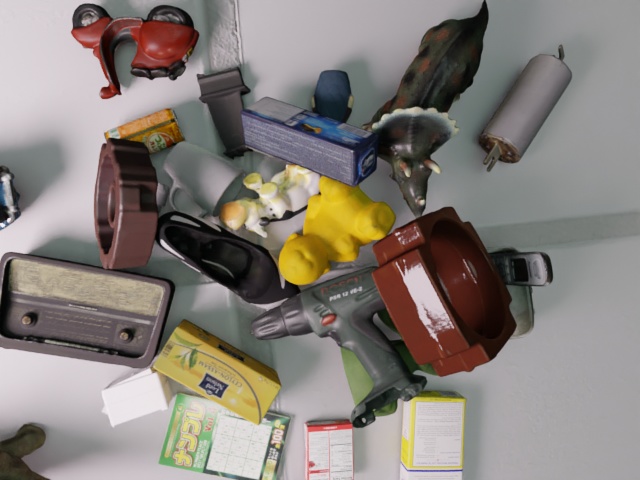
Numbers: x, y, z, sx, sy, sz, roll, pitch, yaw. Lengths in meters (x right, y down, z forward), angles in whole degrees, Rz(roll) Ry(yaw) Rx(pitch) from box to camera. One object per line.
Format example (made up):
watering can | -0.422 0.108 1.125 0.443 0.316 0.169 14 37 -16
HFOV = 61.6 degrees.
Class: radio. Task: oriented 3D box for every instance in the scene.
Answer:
radio | -0.335 0.100 0.765 0.230 0.073 0.131 11 86 -7

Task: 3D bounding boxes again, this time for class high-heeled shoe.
high-heeled shoe | -0.118 0.036 0.765 0.249 0.145 0.086 29 84 -5

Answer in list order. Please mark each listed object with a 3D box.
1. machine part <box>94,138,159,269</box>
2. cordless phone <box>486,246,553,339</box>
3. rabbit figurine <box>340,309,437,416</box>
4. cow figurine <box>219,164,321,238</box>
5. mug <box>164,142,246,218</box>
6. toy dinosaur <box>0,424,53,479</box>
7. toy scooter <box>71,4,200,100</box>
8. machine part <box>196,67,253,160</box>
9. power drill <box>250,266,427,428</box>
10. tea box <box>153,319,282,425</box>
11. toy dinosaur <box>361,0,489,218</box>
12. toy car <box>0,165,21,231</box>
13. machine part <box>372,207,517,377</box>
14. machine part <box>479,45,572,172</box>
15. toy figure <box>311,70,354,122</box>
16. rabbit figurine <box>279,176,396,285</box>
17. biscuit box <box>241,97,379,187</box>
machine part | -0.266 -0.048 0.733 0.056 0.179 0.179 0 87 -31
cordless phone | 0.296 0.080 0.806 0.089 0.184 0.146 -7 88 -13
rabbit figurine | 0.124 0.173 0.812 0.170 0.121 0.159 -18 68 6
cow figurine | -0.069 -0.058 0.812 0.167 0.098 0.068 -36 49 -9
mug | -0.183 -0.087 0.800 0.107 0.081 0.109 37 88 5
toy dinosaur | -0.432 0.318 0.679 0.472 0.198 0.105 0 91 -7
toy scooter | -0.272 -0.272 0.793 0.184 0.075 0.135 1 87 -5
machine part | -0.139 -0.195 0.828 0.084 0.039 0.138 -13 88 -14
power drill | 0.035 0.148 0.744 0.232 0.085 0.207 -28 53 0
tea box | -0.146 0.187 0.778 0.169 0.098 0.068 32 83 -8
toy dinosaur | 0.177 -0.239 0.799 0.131 0.192 0.404 27 85 -8
toy car | -0.477 -0.048 0.735 0.162 0.103 0.109 -13 87 1
machine part | 0.169 0.065 0.728 0.087 0.201 0.201 -33 83 35
machine part | 0.336 -0.213 0.880 0.079 0.079 0.243 35 82 -6
toy figure | 0.020 -0.185 0.840 0.058 0.064 0.154 1 92 -47
rabbit figurine | -0.002 -0.002 0.779 0.122 0.162 0.173 45 60 -5
biscuit box | -0.017 -0.141 0.758 0.203 0.062 0.059 26 48 28
